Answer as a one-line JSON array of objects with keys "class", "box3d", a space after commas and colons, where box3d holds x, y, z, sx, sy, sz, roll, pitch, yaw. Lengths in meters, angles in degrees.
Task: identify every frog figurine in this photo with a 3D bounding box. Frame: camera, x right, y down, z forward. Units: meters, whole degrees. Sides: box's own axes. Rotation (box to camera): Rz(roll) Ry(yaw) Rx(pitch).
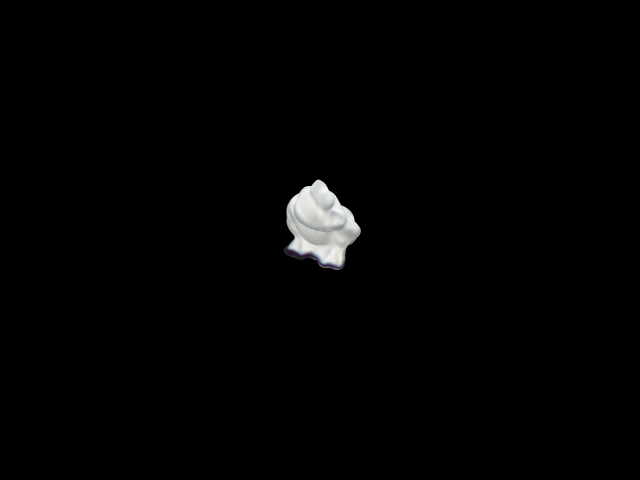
[{"class": "frog figurine", "box3d": [0.003, -0.043, 0.850, 0.124, 0.155, 0.139, -30, 48, -32]}]
